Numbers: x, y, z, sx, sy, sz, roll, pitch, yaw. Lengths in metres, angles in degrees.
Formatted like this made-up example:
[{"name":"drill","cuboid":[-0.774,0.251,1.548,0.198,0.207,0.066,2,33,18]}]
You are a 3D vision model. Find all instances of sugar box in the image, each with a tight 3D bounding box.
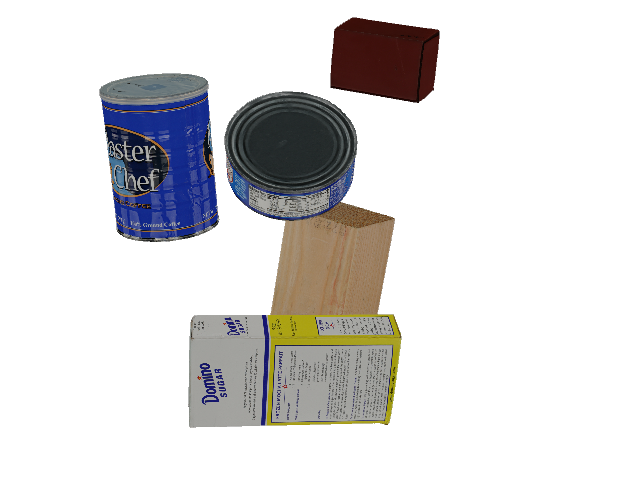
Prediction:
[{"name":"sugar box","cuboid":[-0.024,0.111,0.912,0.176,0.093,0.048,2,26,-5]}]

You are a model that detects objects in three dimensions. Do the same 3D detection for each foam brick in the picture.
[{"name":"foam brick","cuboid":[0.053,-0.149,0.877,0.078,0.051,0.053,13,25,18]}]

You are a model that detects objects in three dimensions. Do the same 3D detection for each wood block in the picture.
[{"name":"wood block","cuboid":[0.006,0.068,1.166,0.090,0.206,0.090,17,17,27]}]

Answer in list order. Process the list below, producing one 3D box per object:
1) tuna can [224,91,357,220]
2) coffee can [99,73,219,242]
[{"name":"tuna can","cuboid":[-0.019,-0.055,0.697,0.086,0.086,0.034,0,-36,-3]},{"name":"coffee can","cuboid":[-0.154,-0.082,1.032,0.103,0.140,0.103,-2,21,1]}]
